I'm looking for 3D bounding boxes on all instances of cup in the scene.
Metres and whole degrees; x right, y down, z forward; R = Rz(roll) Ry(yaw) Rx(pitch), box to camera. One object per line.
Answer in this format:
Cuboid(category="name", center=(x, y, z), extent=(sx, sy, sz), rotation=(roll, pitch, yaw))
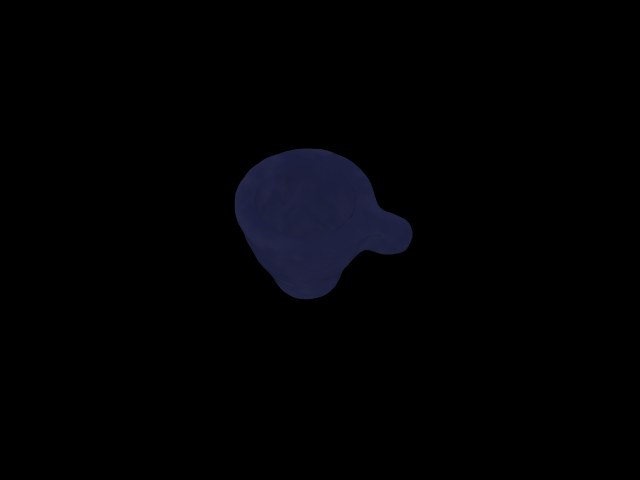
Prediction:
Cuboid(category="cup", center=(0.004, 0.001, 0.400), extent=(0.117, 0.095, 0.092), rotation=(15, 55, 11))
